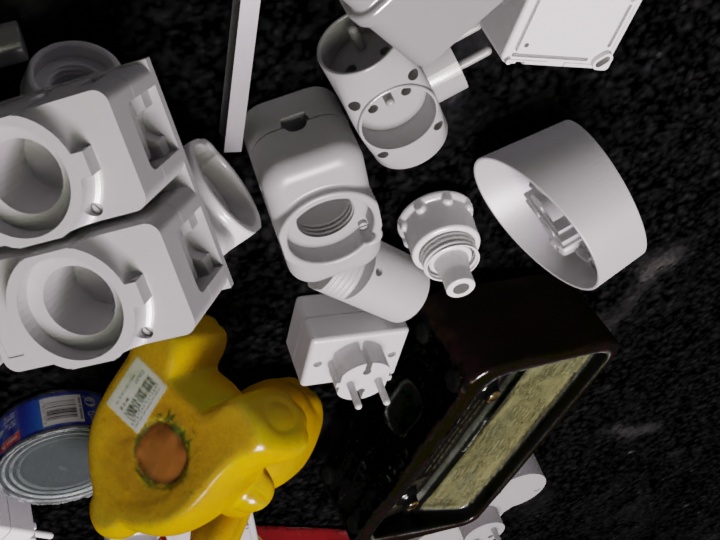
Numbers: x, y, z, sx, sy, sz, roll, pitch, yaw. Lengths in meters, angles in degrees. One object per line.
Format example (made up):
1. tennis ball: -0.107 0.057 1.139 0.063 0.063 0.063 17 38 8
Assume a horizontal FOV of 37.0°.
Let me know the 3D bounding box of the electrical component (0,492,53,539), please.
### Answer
1. electrical component: -0.248 0.182 0.737 0.083 0.047 0.076 -42 138 23

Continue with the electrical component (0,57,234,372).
1. electrical component: -0.164 -0.010 0.460 0.186 0.060 0.105 -13 110 15

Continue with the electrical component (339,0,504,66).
1. electrical component: 0.036 -0.154 0.454 0.113 0.078 0.057 -39 142 20

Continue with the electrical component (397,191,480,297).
1. electrical component: 0.051 -0.013 0.641 0.048 0.062 0.048 -11 143 -8

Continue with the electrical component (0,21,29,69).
1. electrical component: -0.173 -0.089 0.455 0.062 0.043 0.043 -17 142 -10

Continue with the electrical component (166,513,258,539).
1. electrical component: -0.112 0.173 0.781 0.062 0.061 0.096 -15 141 -11

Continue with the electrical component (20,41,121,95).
1. electrical component: -0.131 -0.071 0.497 0.066 0.048 0.055 -8 147 -19

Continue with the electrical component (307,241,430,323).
1. electrical component: 0.000 0.000 0.647 0.043 0.043 0.081 -42 138 23

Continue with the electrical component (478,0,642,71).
1. electrical component: 0.098 -0.150 0.503 0.062 0.061 0.096 -2 137 -25

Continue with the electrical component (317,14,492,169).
1. electrical component: 0.029 -0.099 0.543 0.079 0.044 0.077 -27 142 6

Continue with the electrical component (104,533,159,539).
1. electrical component: -0.163 0.194 0.773 0.040 0.078 0.040 -11 155 -6

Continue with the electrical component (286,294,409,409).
1. electrical component: -0.003 0.056 0.685 0.066 0.076 0.047 -6 139 -21

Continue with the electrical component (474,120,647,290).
1. electrical component: 0.118 -0.036 0.623 0.064 0.099 0.099 -30 142 -1

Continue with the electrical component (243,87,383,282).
1. electrical component: -0.024 -0.041 0.574 0.054 0.059 0.095 -19 142 -4

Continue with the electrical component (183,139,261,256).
1. electrical component: -0.089 -0.026 0.531 0.059 0.095 0.053 -33 97 13

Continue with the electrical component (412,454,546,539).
1. electrical component: 0.100 0.211 0.922 0.138 0.073 0.052 -38 140 18
